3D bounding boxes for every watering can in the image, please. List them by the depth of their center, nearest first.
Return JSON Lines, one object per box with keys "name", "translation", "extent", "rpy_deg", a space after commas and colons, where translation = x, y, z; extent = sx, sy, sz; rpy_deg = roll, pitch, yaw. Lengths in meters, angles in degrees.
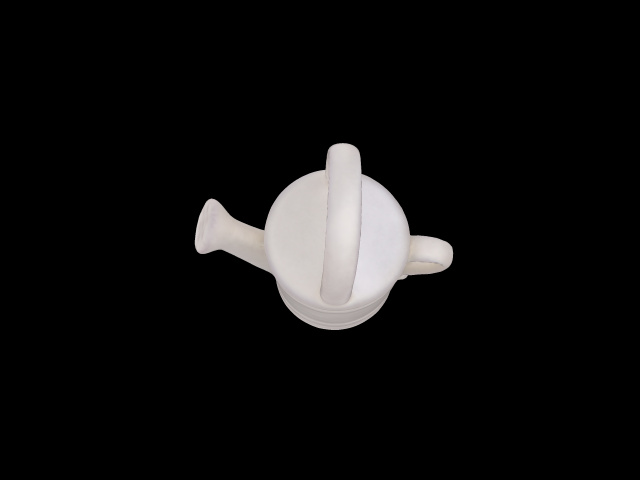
{"name": "watering can", "translation": [0.004, 0.004, 0.399], "extent": [0.173, 0.194, 0.101], "rpy_deg": [-16, 75, -4]}
